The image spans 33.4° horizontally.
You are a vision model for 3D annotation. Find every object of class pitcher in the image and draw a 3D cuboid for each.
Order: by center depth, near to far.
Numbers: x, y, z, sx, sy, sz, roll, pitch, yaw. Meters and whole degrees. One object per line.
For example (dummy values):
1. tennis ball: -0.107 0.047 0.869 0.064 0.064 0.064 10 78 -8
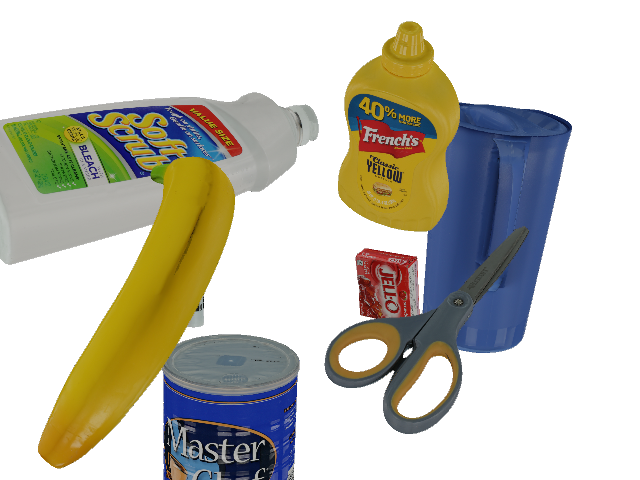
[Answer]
1. pitcher: 0.169 -0.010 1.076 0.148 0.243 0.145 -14 27 -42

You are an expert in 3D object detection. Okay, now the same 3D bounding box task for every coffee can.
1. coffee can: -0.069 0.155 0.814 0.103 0.140 0.103 2 16 -1

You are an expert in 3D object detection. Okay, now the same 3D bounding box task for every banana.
1. banana: -0.078 0.019 0.514 0.037 0.197 0.070 35 -48 -19

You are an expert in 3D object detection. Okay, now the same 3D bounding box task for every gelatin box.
1. gelatin box: 0.084 0.058 1.331 0.073 0.089 0.030 11 32 29

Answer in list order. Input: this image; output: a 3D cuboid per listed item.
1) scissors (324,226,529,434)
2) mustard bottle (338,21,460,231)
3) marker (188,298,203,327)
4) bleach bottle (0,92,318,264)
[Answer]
1. scissors: 0.070 0.045 0.707 0.096 0.016 0.201 14 44 15
2. mustard bottle: 0.066 -0.097 0.887 0.096 0.192 0.058 23 49 19
3. marker: -0.115 0.019 0.967 0.020 0.121 0.020 2 13 -1
4. bleach bottle: -0.119 -0.063 0.762 0.250 0.103 0.068 -18 -29 -27
